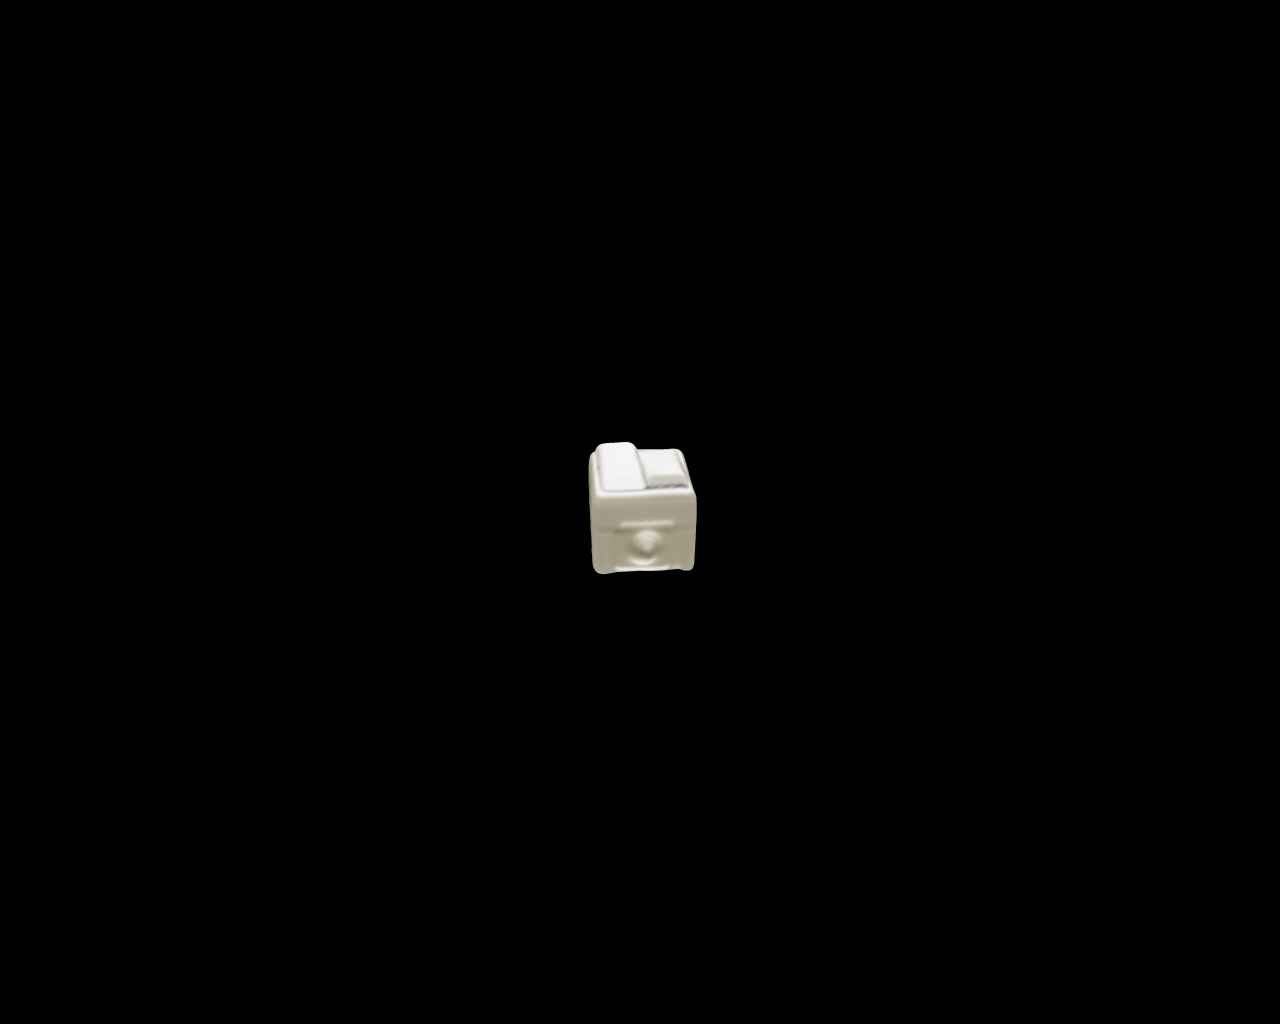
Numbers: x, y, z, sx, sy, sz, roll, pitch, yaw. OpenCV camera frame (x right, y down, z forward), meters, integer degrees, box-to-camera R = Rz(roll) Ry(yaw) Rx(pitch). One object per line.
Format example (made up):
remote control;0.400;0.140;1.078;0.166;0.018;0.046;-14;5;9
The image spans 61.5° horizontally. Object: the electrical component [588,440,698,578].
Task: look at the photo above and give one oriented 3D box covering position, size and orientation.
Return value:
electrical component;0.001;-0.003;0.650;0.062;0.061;0.096;-1;24;-3
